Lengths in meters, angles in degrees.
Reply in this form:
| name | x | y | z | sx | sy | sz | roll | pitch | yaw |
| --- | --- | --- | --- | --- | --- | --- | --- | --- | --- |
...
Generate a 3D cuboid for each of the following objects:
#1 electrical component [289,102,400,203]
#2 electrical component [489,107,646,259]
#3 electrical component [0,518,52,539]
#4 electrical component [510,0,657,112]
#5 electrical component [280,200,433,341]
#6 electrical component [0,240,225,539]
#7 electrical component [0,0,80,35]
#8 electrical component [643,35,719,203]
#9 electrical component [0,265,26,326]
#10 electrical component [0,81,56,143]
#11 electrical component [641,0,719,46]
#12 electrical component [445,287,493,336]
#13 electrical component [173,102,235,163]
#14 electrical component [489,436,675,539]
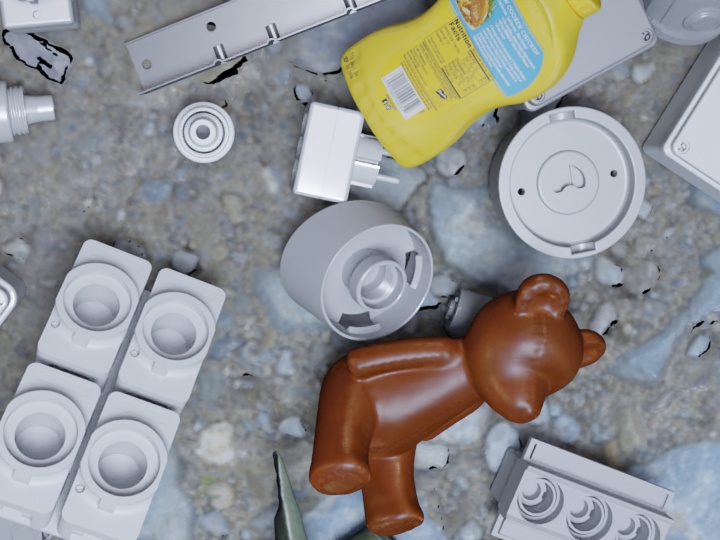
| name | x | y | z | sx | sy | sz | roll | pitch | yaw |
| --- | --- | --- | --- | --- | --- | --- | --- | --- | --- |
| electrical component | -0.006 | -0.081 | 0.777 | 0.077 | 0.047 | 0.065 | 11 | 95 | -9 |
| electrical component | 0.147 | -0.065 | 0.791 | 0.108 | 0.060 | 0.108 | -1 | 97 | -7 |
| electrical component | -0.259 | 0.177 | 0.774 | 0.080 | 0.051 | 0.080 | -1 | 97 | -7 |
| electrical component | 0.140 | -0.186 | 0.778 | 0.109 | 0.056 | 0.108 | -29 | 99 | -3 |
| electrical component | 0.000 | 0.000 | 0.769 | 0.099 | 0.064 | 0.099 | -14 | 121 | -24 |
| electrical component | -0.171 | 0.082 | 0.722 | 0.105 | 0.060 | 0.186 | 21 | 60 | -9 |
| electrical component | -0.220 | -0.197 | 0.721 | 0.047 | 0.077 | 0.065 | -7 | 97 | -6 |
| electrical component | 0.290 | -0.107 | 0.806 | 0.109 | 0.056 | 0.108 | 31 | 92 | -10 |
| electrical component | -0.298 | 0.037 | 0.749 | 0.078 | 0.057 | 0.113 | 37 | 91 | -10 |
| electrical component | -0.244 | -0.110 | 0.746 | 0.062 | 0.048 | 0.048 | -7 | 98 | -13 |
| electrical component | 0.240 | -0.208 | 0.780 | 0.080 | 0.051 | 0.080 | 2 | 70 | -6 |
| electrical component | 0.097 | 0.038 | 0.808 | 0.065 | 0.044 | 0.044 | 19 | 94 | -4 |
| electrical component | -0.110 | -0.096 | 0.754 | 0.043 | 0.062 | 0.043 | -1 | 97 | -7 |
| electrical component | 0.166 | 0.180 | 0.821 | 0.121 | 0.063 | 0.078 | 22 | 94 | -9 |
